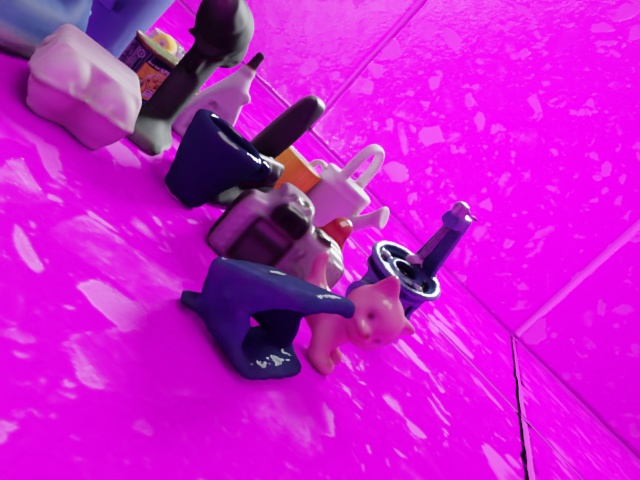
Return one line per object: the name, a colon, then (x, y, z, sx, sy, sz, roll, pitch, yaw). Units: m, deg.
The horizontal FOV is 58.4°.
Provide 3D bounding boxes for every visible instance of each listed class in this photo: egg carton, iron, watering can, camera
egg carton: (-0.238, -0.157, 0.579, 0.108, 0.069, 0.150, 36, 13, -34)
iron: (-0.305, -0.279, 0.601, 0.118, 0.141, 0.259, 46, 11, 8)
watering can: (0.046, -0.081, 0.993, 0.173, 0.194, 0.101, 44, 11, 1)
camera: (-0.042, -0.011, 0.658, 0.143, 0.100, 0.136, 40, 11, -19)

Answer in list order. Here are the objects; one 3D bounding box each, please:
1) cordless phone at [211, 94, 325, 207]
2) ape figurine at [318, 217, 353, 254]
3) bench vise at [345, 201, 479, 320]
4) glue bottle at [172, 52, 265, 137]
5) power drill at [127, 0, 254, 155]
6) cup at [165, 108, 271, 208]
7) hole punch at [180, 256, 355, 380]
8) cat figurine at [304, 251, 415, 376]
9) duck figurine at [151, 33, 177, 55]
cordless phone: (-0.081, -0.132, 0.749, 0.094, 0.185, 0.148, 46, 11, 12)
ape figurine: (0.007, 0.003, 0.808, 0.077, 0.092, 0.076, 49, 12, 24)
bench vise: (0.146, 0.031, 0.867, 0.121, 0.219, 0.208, 46, 11, 9)
glue bottle: (-0.142, -0.214, 0.863, 0.078, 0.173, 0.037, 38, 12, -28)
power drill: (-0.155, -0.205, 0.690, 0.076, 0.208, 0.229, 41, 11, -12)
cup: (-0.119, -0.079, 0.651, 0.118, 0.095, 0.091, 32, 16, -48)
hole punch: (-0.039, 0.050, 0.468, 0.101, 0.091, 0.109, 49, 12, 23)
cat figurine: (0.029, 0.068, 0.573, 0.127, 0.117, 0.067, 46, 11, 8)
duck figurine: (-0.277, -0.308, 0.958, 0.078, 0.086, 0.104, 32, 16, -46)
